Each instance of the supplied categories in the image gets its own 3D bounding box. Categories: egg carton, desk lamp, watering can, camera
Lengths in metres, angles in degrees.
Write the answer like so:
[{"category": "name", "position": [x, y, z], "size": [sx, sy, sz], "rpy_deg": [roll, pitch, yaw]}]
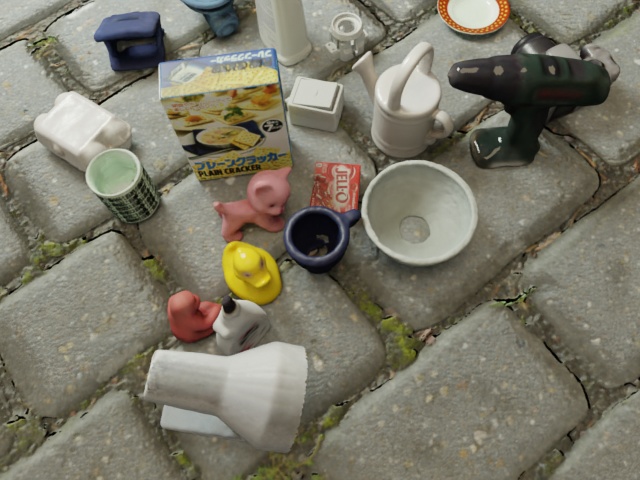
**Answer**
[{"category": "egg carton", "position": [-0.383, -0.173, 0.927], "size": [0.150, 0.069, 0.107], "rpy_deg": [29, 71, 14]}, {"category": "desk lamp", "position": [-0.111, 0.185, 0.683], "size": [0.203, 0.213, 0.118], "rpy_deg": [6, 67, 5]}, {"category": "watering can", "position": [0.124, -0.218, 0.862], "size": [0.172, 0.194, 0.101], "rpy_deg": [16, 68, 9]}, {"category": "camera", "position": [0.388, -0.284, 0.933], "size": [0.143, 0.101, 0.136], "rpy_deg": [-24, 68, -8]}]

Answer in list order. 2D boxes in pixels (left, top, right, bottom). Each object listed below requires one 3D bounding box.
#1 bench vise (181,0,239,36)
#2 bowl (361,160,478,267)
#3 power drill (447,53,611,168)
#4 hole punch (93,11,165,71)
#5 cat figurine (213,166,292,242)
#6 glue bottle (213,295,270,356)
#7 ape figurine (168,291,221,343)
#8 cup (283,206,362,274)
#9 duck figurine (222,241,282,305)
[{"category": "bench vise", "position": [-0.226, -0.480, 0.974], "size": [0.207, 0.220, 0.122], "rpy_deg": [38, 73, 17]}, {"category": "bowl", "position": [0.143, -0.029, 0.843], "size": [0.167, 0.075, 0.167], "rpy_deg": [-1, 66, 2]}, {"category": "power drill", "position": [0.286, -0.190, 0.836], "size": [0.229, 0.208, 0.075], "rpy_deg": [-6, 66, -1]}, {"category": "hole punch", "position": [-0.331, -0.361, 0.996], "size": [0.108, 0.091, 0.101], "rpy_deg": [-7, 66, -1]}, {"category": "cat figurine", "position": [-0.095, -0.058, 0.841], "size": [0.128, 0.118, 0.067], "rpy_deg": [-17, 67, -5]}, {"category": "glue bottle", "position": [-0.107, 0.105, 0.740], "size": [0.037, 0.173, 0.078], "rpy_deg": [35, 72, 16]}, {"category": "ape figurine", "position": [-0.180, 0.099, 0.789], "size": [0.077, 0.092, 0.076], "rpy_deg": [36, 72, 16]}, {"category": "cup", "position": [0.008, 0.003, 0.823], "size": [0.118, 0.095, 0.091], "rpy_deg": [-31, 69, -11]}, {"category": "duck figurine", "position": [-0.102, 0.037, 0.817], "size": [0.077, 0.086, 0.104], "rpy_deg": [-37, 70, -13]}]
